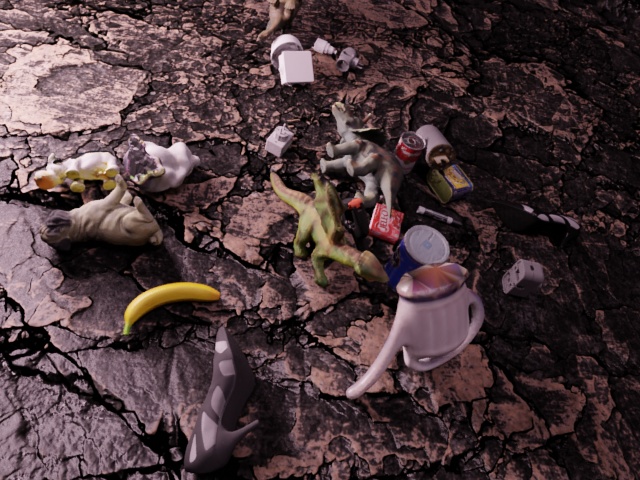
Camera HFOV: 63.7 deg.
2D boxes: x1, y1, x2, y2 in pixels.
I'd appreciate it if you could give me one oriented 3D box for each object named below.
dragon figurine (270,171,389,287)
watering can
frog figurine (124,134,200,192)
[{"bbox_3d":[0.003,-0.056,1.109,0.123,0.237,0.415,-27,68,-26],"label":"dragon figurine"},{"bbox_3d":[0.194,0.173,1.025,0.350,0.221,0.105,-19,23,-24],"label":"watering can"},{"bbox_3d":[-0.362,-0.174,1.187,0.138,0.121,0.160,30,16,16],"label":"frog figurine"}]
